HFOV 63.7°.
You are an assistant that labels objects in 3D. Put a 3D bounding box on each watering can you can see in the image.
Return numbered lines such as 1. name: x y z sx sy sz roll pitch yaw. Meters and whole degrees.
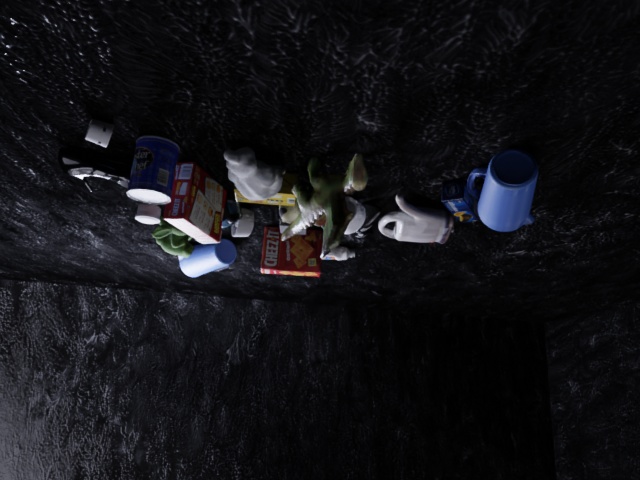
1. watering can: 0.295 -0.059 1.542 0.224 0.105 0.343 3 164 0

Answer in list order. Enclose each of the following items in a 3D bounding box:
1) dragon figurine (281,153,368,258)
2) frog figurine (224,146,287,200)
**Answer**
1. dragon figurine: 0.004 -0.063 1.253 0.122 0.249 0.402 19 127 -20
2. frog figurine: -0.170 -0.163 1.271 0.138 0.123 0.159 17 -179 23
